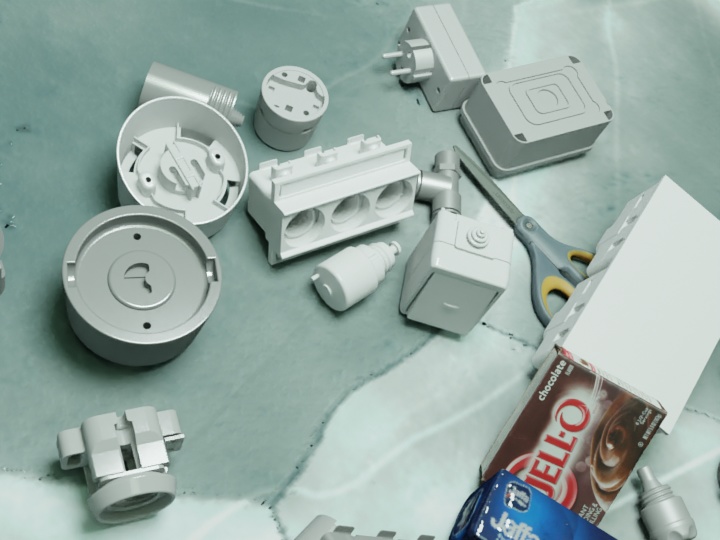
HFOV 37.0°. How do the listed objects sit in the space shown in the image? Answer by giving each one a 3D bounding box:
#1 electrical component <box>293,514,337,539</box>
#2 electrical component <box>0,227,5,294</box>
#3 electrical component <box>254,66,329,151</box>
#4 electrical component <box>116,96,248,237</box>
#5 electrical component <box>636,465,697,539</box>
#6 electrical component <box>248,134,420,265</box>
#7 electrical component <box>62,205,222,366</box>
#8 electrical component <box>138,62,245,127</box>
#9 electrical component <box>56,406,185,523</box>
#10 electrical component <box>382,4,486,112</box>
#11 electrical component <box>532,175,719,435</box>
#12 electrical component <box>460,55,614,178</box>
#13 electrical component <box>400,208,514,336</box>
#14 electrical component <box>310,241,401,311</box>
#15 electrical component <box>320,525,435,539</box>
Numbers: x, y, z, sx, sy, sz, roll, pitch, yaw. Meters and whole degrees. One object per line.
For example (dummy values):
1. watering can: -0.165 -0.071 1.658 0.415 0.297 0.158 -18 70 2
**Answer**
1. electrical component: -0.031 0.191 0.714 0.040 0.040 0.046 42 51 7
2. electrical component: -0.274 -0.011 0.735 0.058 0.057 0.078 -15 67 -25
3. electrical component: -0.058 -0.131 0.882 0.055 0.047 0.055 8 59 -14
4. electrical component: -0.136 -0.073 0.812 0.099 0.064 0.099 8 59 -14
5. electrical component: 0.227 0.177 0.810 0.035 0.035 0.061 -10 63 -23
6. electrical component: -0.022 -0.060 0.843 0.121 0.078 0.063 -19 47 -27
7. electrical component: -0.156 0.016 0.758 0.108 0.060 0.108 8 59 -14
8. electrical component: -0.132 -0.132 0.860 0.081 0.043 0.043 19 57 -8
9. electrical component: -0.152 0.128 0.698 0.078 0.058 0.057 -9 62 -23
10. electrical component: 0.056 -0.186 0.952 0.076 0.047 0.083 -13 66 -24
11. electrical component: 0.228 0.031 0.861 0.105 0.060 0.186 39 63 -5
12. electrical component: 0.154 -0.135 0.950 0.113 0.057 0.078 -17 68 -26
13. electrical component: 0.075 0.002 0.822 0.062 0.096 0.061 17 58 -9
14. electrical component: 0.000 0.000 0.831 0.078 0.040 0.040 -32 75 -30
15. electrical component: 0.022 0.204 0.681 0.121 0.078 0.063 20 21 -44
